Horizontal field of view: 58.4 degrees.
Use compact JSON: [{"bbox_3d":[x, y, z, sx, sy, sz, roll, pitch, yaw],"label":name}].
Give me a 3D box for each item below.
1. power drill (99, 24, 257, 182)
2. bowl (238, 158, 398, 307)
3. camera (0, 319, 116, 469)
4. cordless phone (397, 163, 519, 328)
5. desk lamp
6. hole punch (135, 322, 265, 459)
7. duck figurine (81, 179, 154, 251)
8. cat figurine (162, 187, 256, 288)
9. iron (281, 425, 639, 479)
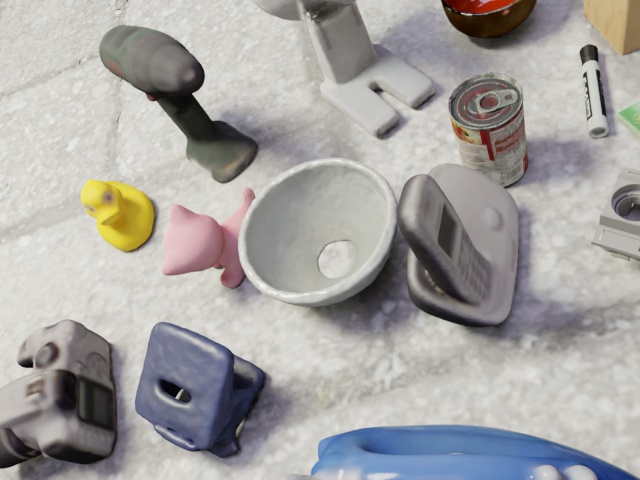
[{"bbox_3d":[-0.162,-0.165,0.678,0.228,0.209,0.076,35,78,35],"label":"power drill"},{"bbox_3d":[0.005,0.002,0.589,0.167,0.075,0.167,-11,57,17],"label":"bowl"},{"bbox_3d":[-0.300,0.170,0.601,0.136,0.101,0.143,-24,54,8],"label":"camera"},{"bbox_3d":[0.114,-0.019,0.487,0.094,0.185,0.147,0,61,23],"label":"cordless phone"},{"bbox_3d":[0.018,-0.260,0.656,0.118,0.214,0.202,-41,54,-4],"label":"desk lamp"},{"bbox_3d":[-0.122,0.143,0.548,0.108,0.091,0.101,15,68,30],"label":"hole punch"},{"bbox_3d":[-0.265,-0.045,0.725,0.077,0.086,0.104,-33,54,2],"label":"duck figurine"},{"bbox_3d":[-0.111,-0.006,0.616,0.128,0.118,0.067,-39,54,-3],"label":"cat figurine"},{"bbox_3d":[0.105,0.175,0.401,0.257,0.142,0.118,-10,57,17],"label":"iron"}]
